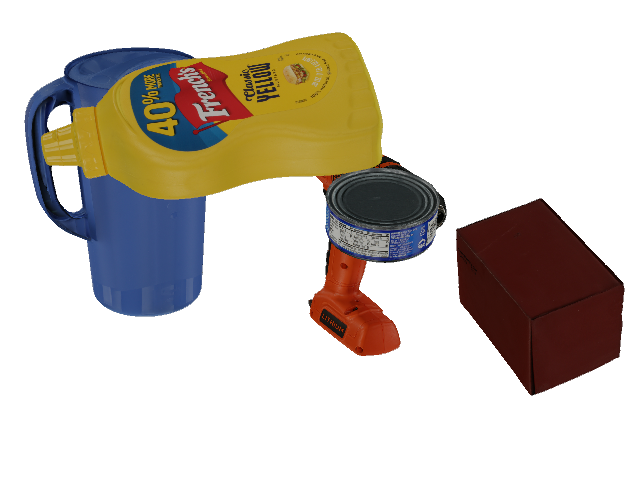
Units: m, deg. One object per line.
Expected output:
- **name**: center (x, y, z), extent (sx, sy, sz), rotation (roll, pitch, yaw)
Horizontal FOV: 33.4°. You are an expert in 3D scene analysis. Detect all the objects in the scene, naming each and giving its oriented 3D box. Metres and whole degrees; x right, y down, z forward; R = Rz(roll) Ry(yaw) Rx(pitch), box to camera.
- **mustard bottle**: center (-0.066, -0.069, 0.624), extent (0.191, 0.096, 0.058), rotation (-11, -40, -7)
- **tuna can**: center (0.046, -0.020, 0.810), extent (0.086, 0.034, 0.086), rotation (1, 34, -1)
- **foam brick**: center (0.107, 0.026, 0.529), extent (0.051, 0.053, 0.078), rotation (-19, 41, -11)
- **pitcher**: center (-0.178, -0.052, 1.011), extent (0.149, 0.243, 0.144), rotation (9, 26, 13)
- **power drill**: center (0.049, 0.011, 1.020), extent (0.057, 0.188, 0.185), rotation (-6, 24, -30)
